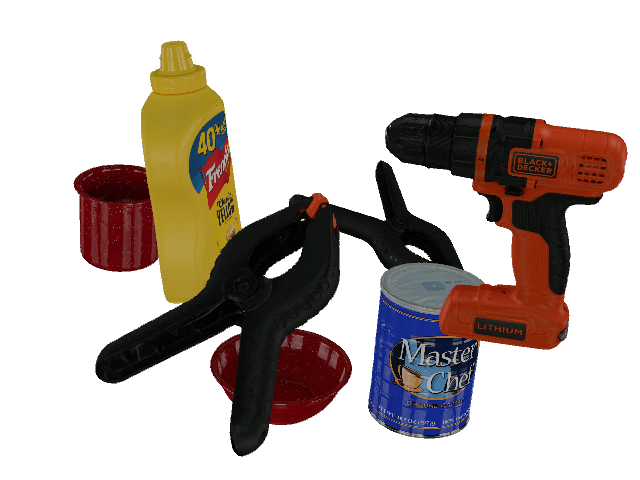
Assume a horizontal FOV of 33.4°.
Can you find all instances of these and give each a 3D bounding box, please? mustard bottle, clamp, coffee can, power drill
[{"bbox_3d":[-0.098,-0.055,0.809,0.058,0.191,0.096,2,24,19],"label":"mustard bottle"},{"bbox_3d":[-0.037,0.045,0.621,0.120,0.171,0.039,33,-21,31],"label":"clamp"},{"bbox_3d":[0.103,0.106,1.040,0.103,0.140,0.103,4,23,-2],"label":"coffee can"},{"bbox_3d":[0.139,-0.010,0.853,0.184,0.188,0.057,9,29,14],"label":"power drill"},{"bbox_3d":[0.075,-0.009,1.217,0.164,0.036,0.210,-18,51,-35],"label":"clamp"}]

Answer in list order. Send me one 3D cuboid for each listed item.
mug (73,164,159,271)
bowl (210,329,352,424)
[{"bbox_3d":[-0.201,-0.027,1.085,0.093,0.081,0.117,4,28,-3],"label":"mug"},{"bbox_3d":[-0.046,0.163,1.227,0.162,0.055,0.162,2,26,-1],"label":"bowl"}]
